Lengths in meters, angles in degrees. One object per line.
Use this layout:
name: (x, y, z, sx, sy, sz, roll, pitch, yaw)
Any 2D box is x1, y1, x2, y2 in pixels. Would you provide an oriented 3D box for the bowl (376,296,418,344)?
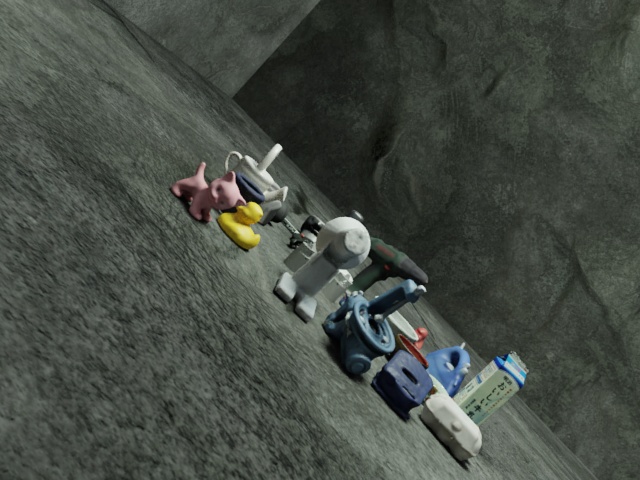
bowl: (0.189, 0.238, 1.583, 0.168, 0.074, 0.167, 43, 8, -8)

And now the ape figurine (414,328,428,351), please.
ape figurine: (0.274, 0.291, 1.673, 0.076, 0.092, 0.077, 38, 10, -36)

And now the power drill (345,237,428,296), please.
power drill: (0.176, 0.110, 1.686, 0.229, 0.208, 0.076, 49, 9, 28)

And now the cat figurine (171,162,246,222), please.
cat figurine: (-0.214, -0.099, 1.145, 0.127, 0.117, 0.067, 47, 9, 16)

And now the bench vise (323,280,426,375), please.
bench vise: (0.105, 0.140, 1.163, 0.122, 0.219, 0.206, 37, 11, -40)

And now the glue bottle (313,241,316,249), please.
glue bottle: (0.014, 0.005, 1.537, 0.037, 0.173, 0.078, 46, 8, 9)

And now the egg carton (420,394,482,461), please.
egg carton: (0.289, 0.408, 1.258, 0.150, 0.069, 0.107, 47, 9, 14)

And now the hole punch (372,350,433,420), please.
hole punch: (0.174, 0.295, 1.180, 0.108, 0.091, 0.101, 46, 8, 9)

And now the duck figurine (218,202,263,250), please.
duck figurine: (-0.158, -0.039, 1.230, 0.104, 0.086, 0.078, 47, 9, 18)

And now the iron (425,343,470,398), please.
iron: (0.364, 0.364, 1.582, 0.118, 0.141, 0.258, 44, 8, -1)

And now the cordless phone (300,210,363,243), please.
cordless phone: (0.037, -0.046, 1.854, 0.148, 0.185, 0.094, 44, 8, -4)

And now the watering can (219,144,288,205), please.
watering can: (-0.158, -0.161, 1.449, 0.173, 0.194, 0.100, 40, 9, -27)

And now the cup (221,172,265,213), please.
cup: (-0.185, -0.093, 1.333, 0.091, 0.095, 0.118, 47, 9, 13)

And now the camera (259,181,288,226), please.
camera: (-0.139, -0.104, 1.580, 0.137, 0.100, 0.142, 38, 11, -38)

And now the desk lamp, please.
desk lamp: (0.021, 0.049, 1.223, 0.118, 0.213, 0.203, 44, 8, -6)
